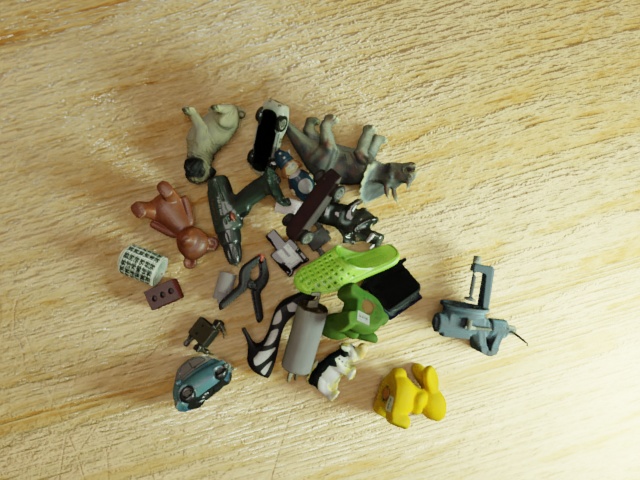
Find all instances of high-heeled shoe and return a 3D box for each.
[{"bbox_3d":[-0.080,0.231,1.341,0.249,0.086,0.145,-30,97,-5],"label":"high-heeled shoe"}]

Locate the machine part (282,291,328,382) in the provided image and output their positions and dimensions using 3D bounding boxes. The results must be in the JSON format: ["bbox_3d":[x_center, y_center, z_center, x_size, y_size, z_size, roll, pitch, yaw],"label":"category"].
[{"bbox_3d":[-0.037,0.235,1.302,0.079,0.079,0.243,15,103,0],"label":"machine part"}]

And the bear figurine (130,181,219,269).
[{"bbox_3d":[-0.353,-0.031,1.330,0.120,0.132,0.196,-36,81,1],"label":"bear figurine"}]

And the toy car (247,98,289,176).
[{"bbox_3d":[-0.130,-0.253,1.350,0.074,0.056,0.201,26,123,15],"label":"toy car"}]

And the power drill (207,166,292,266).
[{"bbox_3d":[-0.178,-0.074,1.345,0.207,0.086,0.232,-26,79,22],"label":"power drill"}]

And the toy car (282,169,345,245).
[{"bbox_3d":[-0.013,-0.082,1.320,0.089,0.053,0.202,43,103,33],"label":"toy car"}]

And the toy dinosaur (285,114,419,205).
[{"bbox_3d":[0.046,-0.206,1.363,0.405,0.131,0.192,13,84,6],"label":"toy dinosaur"}]

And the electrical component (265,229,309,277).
[{"bbox_3d":[-0.091,0.029,1.368,0.075,0.048,0.119,-44,87,-5],"label":"electrical component"}]

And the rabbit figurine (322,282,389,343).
[{"bbox_3d":[0.075,0.192,1.320,0.159,0.170,0.121,18,56,-30],"label":"rabbit figurine"}]

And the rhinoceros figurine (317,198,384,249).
[{"bbox_3d":[0.076,-0.047,1.345,0.190,0.073,0.112,26,77,16],"label":"rhinoceros figurine"}]

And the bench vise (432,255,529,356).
[{"bbox_3d":[0.396,0.161,1.333,0.224,0.129,0.240,8,92,1],"label":"bench vise"}]

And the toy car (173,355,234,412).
[{"bbox_3d":[-0.298,0.336,1.312,0.162,0.109,0.103,-38,69,-13],"label":"toy car"}]

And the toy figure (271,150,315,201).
[{"bbox_3d":[-0.060,-0.163,1.352,0.154,0.058,0.064,53,53,-29],"label":"toy figure"}]

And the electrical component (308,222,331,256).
[{"bbox_3d":[-0.003,-0.004,1.386,0.063,0.021,0.094,-34,86,-4],"label":"electrical component"}]

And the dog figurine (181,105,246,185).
[{"bbox_3d":[-0.268,-0.244,1.374,0.172,0.121,0.190,-6,99,1],"label":"dog figurine"}]

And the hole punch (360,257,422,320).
[{"bbox_3d":[0.187,0.126,1.357,0.142,0.092,0.116,-35,57,-2],"label":"hole punch"}]

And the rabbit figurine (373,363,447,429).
[{"bbox_3d":[0.237,0.386,1.328,0.173,0.122,0.162,20,75,-14],"label":"rabbit figurine"}]

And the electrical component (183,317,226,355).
[{"bbox_3d":[-0.285,0.240,1.350,0.078,0.045,0.102,28,81,30],"label":"electrical component"}]

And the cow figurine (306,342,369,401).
[{"bbox_3d":[0.044,0.309,1.340,0.098,0.068,0.167,37,84,8],"label":"cow figurine"}]
